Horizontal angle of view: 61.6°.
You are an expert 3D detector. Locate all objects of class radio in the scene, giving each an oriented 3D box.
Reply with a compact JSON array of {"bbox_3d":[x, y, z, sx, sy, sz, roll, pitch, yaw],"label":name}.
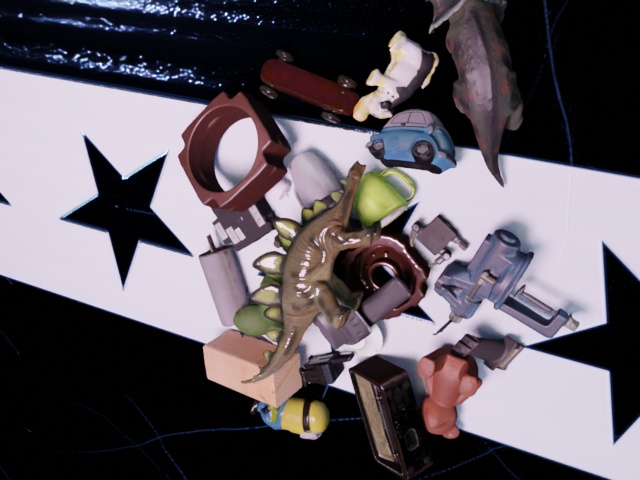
[{"bbox_3d":[0.145,0.363,1.102,0.131,0.073,0.229,4,114,63],"label":"radio"}]

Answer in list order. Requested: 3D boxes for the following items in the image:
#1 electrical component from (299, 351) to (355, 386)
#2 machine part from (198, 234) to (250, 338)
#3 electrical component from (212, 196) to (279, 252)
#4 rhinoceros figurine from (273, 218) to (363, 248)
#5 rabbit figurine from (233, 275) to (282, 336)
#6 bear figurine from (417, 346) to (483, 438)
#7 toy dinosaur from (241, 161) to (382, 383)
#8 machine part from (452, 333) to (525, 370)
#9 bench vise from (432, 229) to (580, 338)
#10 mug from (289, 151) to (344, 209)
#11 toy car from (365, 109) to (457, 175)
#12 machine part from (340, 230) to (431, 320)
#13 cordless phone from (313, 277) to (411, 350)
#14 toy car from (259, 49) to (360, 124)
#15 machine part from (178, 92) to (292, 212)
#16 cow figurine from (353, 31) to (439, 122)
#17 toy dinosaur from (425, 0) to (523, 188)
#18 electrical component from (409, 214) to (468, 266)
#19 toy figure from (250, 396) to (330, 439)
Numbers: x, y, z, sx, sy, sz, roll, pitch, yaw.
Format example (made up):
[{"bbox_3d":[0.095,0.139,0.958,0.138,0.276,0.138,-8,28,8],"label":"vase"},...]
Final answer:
[{"bbox_3d":[0.022,0.274,1.160,0.119,0.075,0.047,-14,99,22],"label":"electrical component"},{"bbox_3d":[-0.209,0.102,1.200,0.079,0.079,0.243,-13,101,25],"label":"machine part"},{"bbox_3d":[-0.165,-0.045,1.150,0.134,0.058,0.115,-28,91,26],"label":"electrical component"},{"bbox_3d":[-0.002,-0.003,1.073,0.190,0.112,0.073,-9,119,36],"label":"rhinoceros figurine"},{"bbox_3d":[-0.099,0.146,1.150,0.170,0.121,0.159,-37,111,12],"label":"rabbit figurine"},{"bbox_3d":[0.237,0.312,1.056,0.120,0.132,0.195,23,107,21],"label":"bear figurine"},{"bbox_3d":[-0.021,0.076,0.975,0.199,0.105,0.471,22,97,19],"label":"toy dinosaur"},{"bbox_3d":[0.317,0.207,1.008,0.139,0.039,0.084,17,123,-27],"label":"machine part"},{"bbox_3d":[0.334,0.104,0.961,0.241,0.129,0.223,33,117,15],"label":"bench vise"},{"bbox_3d":[-0.017,-0.115,1.065,0.107,0.081,0.109,62,144,9],"label":"mug"},{"bbox_3d":[0.169,-0.179,0.960,0.162,0.109,0.103,12,87,30],"label":"toy car"},{"bbox_3d":[0.129,0.068,1.065,0.180,0.056,0.179,7,109,21],"label":"machine part"},{"bbox_3d":[0.070,0.111,1.038,0.184,0.089,0.146,-41,83,21],"label":"cordless phone"},{"bbox_3d":[-0.021,-0.289,1.022,0.202,0.053,0.089,25,92,12],"label":"toy car"},{"bbox_3d":[-0.170,-0.172,1.065,0.201,0.087,0.201,-39,68,18],"label":"machine part"},{"bbox_3d":[0.132,-0.272,0.955,0.098,0.068,0.167,29,113,-10],"label":"cow figurine"},{"bbox_3d":[0.251,-0.267,0.842,0.131,0.192,0.404,-16,97,27],"label":"toy dinosaur"},{"bbox_3d":[0.218,0.000,1.015,0.078,0.045,0.102,-41,88,28],"label":"electrical component"},{"bbox_3d":[-0.067,0.394,1.227,0.180,0.082,0.089,15,113,20],"label":"toy figure"}]
